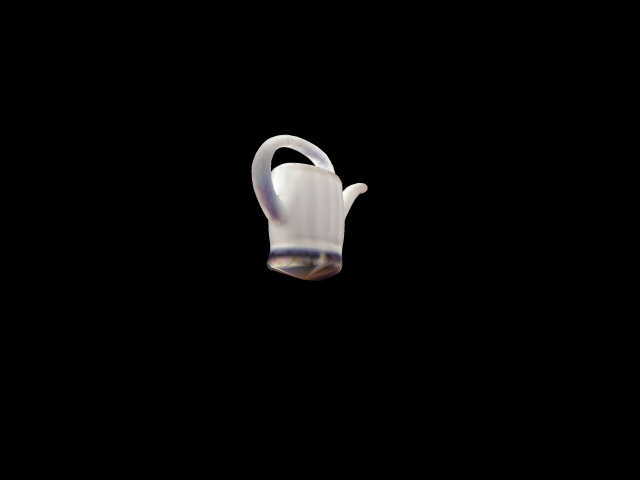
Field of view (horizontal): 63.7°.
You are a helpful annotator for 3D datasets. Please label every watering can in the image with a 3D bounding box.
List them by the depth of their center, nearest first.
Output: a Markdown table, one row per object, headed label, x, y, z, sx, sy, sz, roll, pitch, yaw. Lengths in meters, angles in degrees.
| label | x | y | z | sx | sy | sz | roll | pitch | yaw |
| --- | --- | --- | --- | --- | --- | --- | --- | --- | --- |
| watering can | 0.003 | -0.043 | 0.850 | 0.103 | 0.227 | 0.346 | -7 | -13 | 31 |
